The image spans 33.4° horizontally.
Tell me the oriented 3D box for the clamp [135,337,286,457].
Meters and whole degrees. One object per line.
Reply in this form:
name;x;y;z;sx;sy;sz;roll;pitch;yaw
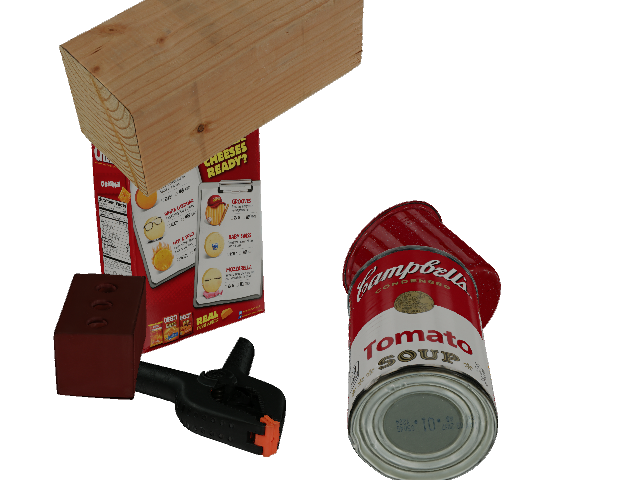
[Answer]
clamp;-0.085;0.129;0.929;0.164;0.036;0.210;-7;18;-38

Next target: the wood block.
wood block;-0.074;-0.136;0.787;0.205;0.090;0.091;-35;-30;-23

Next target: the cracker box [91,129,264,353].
cracker box;-0.138;-0.014;1.059;0.072;0.214;0.163;13;21;43

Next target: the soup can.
soup can;0.046;0.057;0.509;0.068;0.068;0.102;0;31;2

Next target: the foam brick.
foam brick;-0.149;0.064;0.729;0.053;0.051;0.078;3;29;-4

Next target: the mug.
mug;0.071;0.041;0.782;0.093;0.117;0.082;8;27;-43
